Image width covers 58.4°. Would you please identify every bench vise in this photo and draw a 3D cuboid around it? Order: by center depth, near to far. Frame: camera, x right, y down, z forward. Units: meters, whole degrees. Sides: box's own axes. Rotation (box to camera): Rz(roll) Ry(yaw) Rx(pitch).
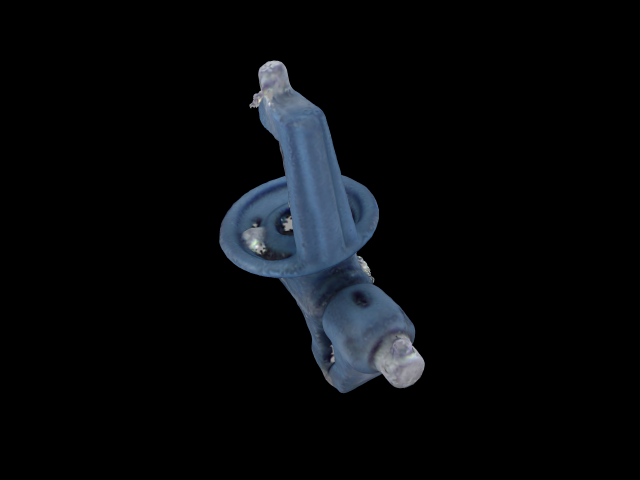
[{"bbox_3d":[0.012,-0.006,0.405,0.207,0.220,0.122,34,61,23],"label":"bench vise"}]
